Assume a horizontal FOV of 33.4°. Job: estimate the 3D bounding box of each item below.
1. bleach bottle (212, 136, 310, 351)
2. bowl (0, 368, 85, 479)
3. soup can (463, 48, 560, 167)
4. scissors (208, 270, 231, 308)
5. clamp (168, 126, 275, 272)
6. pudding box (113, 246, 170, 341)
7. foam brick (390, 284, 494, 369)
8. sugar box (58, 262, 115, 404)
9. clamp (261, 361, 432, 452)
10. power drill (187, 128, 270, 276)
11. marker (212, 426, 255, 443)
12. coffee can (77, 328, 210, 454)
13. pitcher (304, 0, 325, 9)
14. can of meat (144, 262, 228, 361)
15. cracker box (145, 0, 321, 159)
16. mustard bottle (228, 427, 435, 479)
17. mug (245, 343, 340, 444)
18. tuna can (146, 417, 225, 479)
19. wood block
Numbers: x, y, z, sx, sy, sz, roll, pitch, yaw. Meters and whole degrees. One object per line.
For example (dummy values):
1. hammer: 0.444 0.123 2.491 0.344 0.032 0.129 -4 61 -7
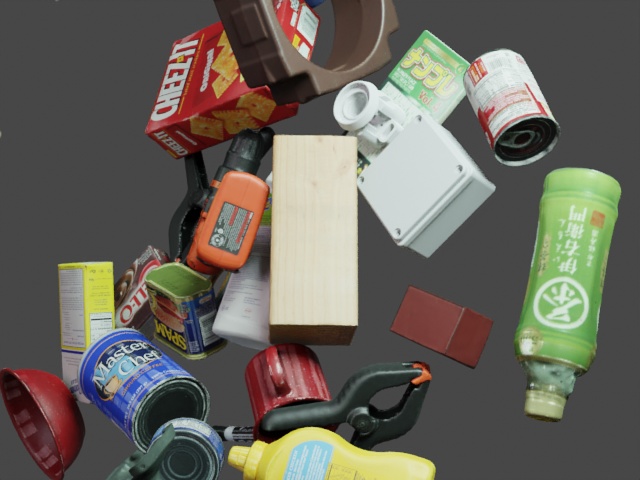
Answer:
1. bleach bottle: -0.040 0.000 1.216 0.103 0.068 0.251 5 72 43
2. bowl: -0.347 0.225 1.365 0.162 0.055 0.162 35 138 38
3. soup can: 0.188 -0.133 1.060 0.069 0.068 0.102 -37 48 25
4. scissors: -0.079 0.009 1.279 0.202 0.016 0.096 -58 41 7
5. clamp: -0.150 -0.053 1.362 0.165 0.036 0.210 10 73 47
6. pudding box: -0.226 0.078 1.369 0.114 0.039 0.090 -49 46 15
7. foam brick: 0.118 0.083 1.032 0.078 0.052 0.051 22 86 46
8. sugar box: -0.297 0.117 1.364 0.094 0.048 0.176 -3 92 56
9. clamp: 0.030 0.169 1.040 0.171 0.120 0.039 -47 17 10
10. power drill: -0.099 -0.041 1.214 0.188 0.057 0.184 -152 80 -81
11. marker: -0.078 0.215 1.178 0.121 0.020 0.020 -8 65 41
12. coffee can: -0.209 0.178 1.258 0.140 0.102 0.103 29 91 47
13. pitcher: -0.062 -0.405 1.303 0.149 0.242 0.145 -52 43 1
14. can of meat: -0.160 0.083 1.262 0.102 0.057 0.084 24 130 47
15. cracker box: -0.113 -0.210 1.358 0.214 0.072 0.164 -14 50 37
16. mustard bottle: 0.005 0.229 0.999 0.192 0.058 0.096 14 87 13
17. mug: -0.035 0.154 1.102 0.093 0.117 0.081 -21 47 2
18. tuna can: -0.150 0.243 1.182 0.086 0.086 0.033 -51 4 12
19. wood block: -0.008 0.001 1.128 0.090 0.091 0.206 1 72 -2
